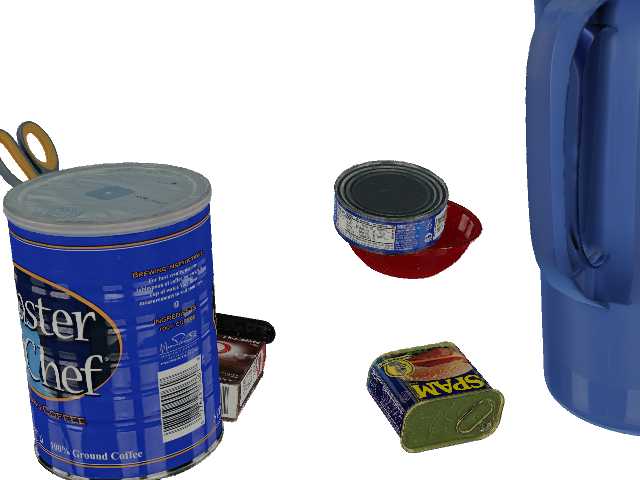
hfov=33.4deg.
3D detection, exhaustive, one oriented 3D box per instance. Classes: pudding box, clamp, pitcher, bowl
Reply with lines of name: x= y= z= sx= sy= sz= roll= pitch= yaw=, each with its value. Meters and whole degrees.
pudding box: x=-0.109 y=0.106 z=0.881 sx=0.113 sy=0.039 sz=0.090 roll=10 pitch=20 yaw=8
clamp: x=-0.176 y=0.090 z=1.158 sx=0.210 sy=0.036 sz=0.164 roll=19 pitch=20 yaw=27
pitcher: x=0.163 y=-0.025 z=0.532 sx=0.149 sy=0.243 sz=0.145 roll=-3 pitch=21 yaw=0
bowl: x=0.093 y=-0.002 z=1.173 sx=0.162 sy=0.055 sz=0.162 roll=5 pitch=24 yaw=-2

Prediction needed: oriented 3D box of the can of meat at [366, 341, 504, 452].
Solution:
can of meat: x=0.103 y=0.141 z=0.982 sx=0.102 sy=0.057 sz=0.084 roll=-7 pitch=31 yaw=-22

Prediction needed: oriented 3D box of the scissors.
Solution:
scissors: x=-0.260 y=-0.040 z=1.079 sx=0.016 sy=0.201 sz=0.096 roll=-25 pitch=28 yaw=27

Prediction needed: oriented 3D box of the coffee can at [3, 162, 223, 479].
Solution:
coffee can: x=-0.104 y=0.040 z=0.556 sx=0.103 sy=0.140 sz=0.103 roll=-1 pitch=20 yaw=0

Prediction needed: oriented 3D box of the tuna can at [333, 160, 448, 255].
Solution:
tuna can: x=0.052 y=-0.025 z=0.804 sx=0.086 sy=0.034 sz=0.086 roll=1 pitch=34 yaw=-1
